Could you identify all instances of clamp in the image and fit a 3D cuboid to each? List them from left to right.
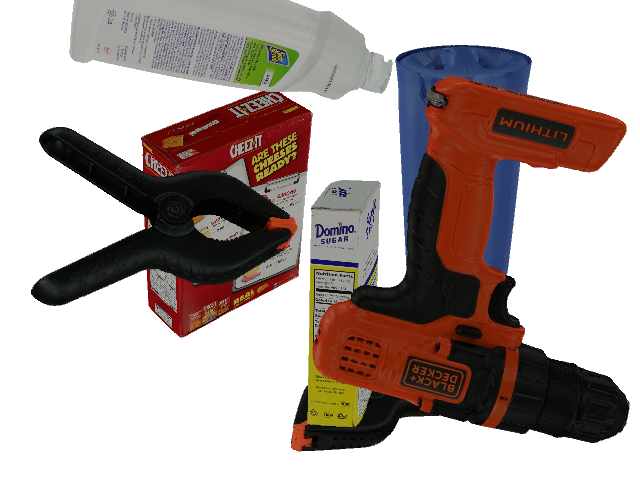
[{"bbox_3d":[-0.103,-0.020,0.682,0.171,0.120,0.039,-2,-20,-24],"label":"clamp"},{"bbox_3d":[0.058,0.153,1.023,0.165,0.036,0.209,25,32,30],"label":"clamp"}]

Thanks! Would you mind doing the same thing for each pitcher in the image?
[{"bbox_3d":[0.149,-0.077,1.103,0.149,0.243,0.145,-8,24,-15],"label":"pitcher"}]

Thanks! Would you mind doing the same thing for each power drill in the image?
[{"bbox_3d":[0.104,0.014,0.592,0.184,0.188,0.057,14,11,-5],"label":"power drill"}]

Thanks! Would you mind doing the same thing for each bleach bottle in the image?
[{"bbox_3d":[-0.068,-0.159,0.853,0.250,0.068,0.103,14,-29,-9],"label":"bleach bottle"}]

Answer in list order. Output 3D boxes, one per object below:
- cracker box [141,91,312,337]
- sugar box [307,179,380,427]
[{"bbox_3d":[-0.096,-0.029,1.077,0.163,0.214,0.072,-27,47,-34],"label":"cracker box"},{"bbox_3d":[0.018,0.047,0.835,0.048,0.176,0.093,2,16,11],"label":"sugar box"}]
